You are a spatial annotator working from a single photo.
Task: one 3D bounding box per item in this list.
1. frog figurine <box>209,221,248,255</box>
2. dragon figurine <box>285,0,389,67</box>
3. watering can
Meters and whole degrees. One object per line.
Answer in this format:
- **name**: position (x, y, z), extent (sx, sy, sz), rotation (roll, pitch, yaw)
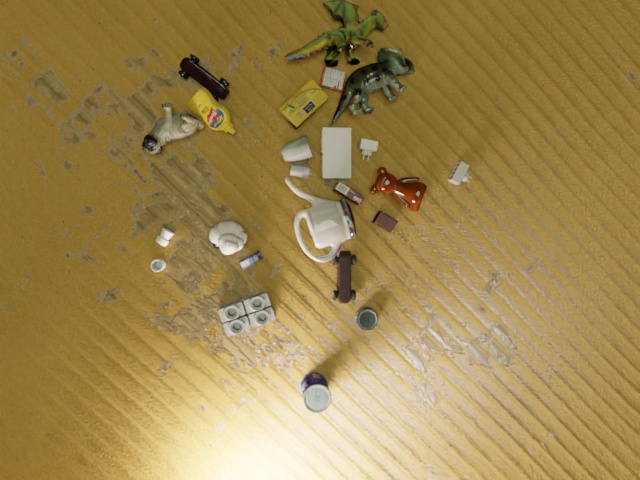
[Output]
- **frog figurine**: position (-0.329, -0.011, 1.836), extent (0.137, 0.159, 0.123), rotation (14, 89, -7)
- **dragon figurine**: position (0.065, -0.787, 1.924), extent (0.411, 0.120, 0.246), rotation (-4, 74, -8)
- **watering can**: position (0.006, -0.096, 1.905), extent (0.225, 0.103, 0.349), rotation (-16, 85, -7)
